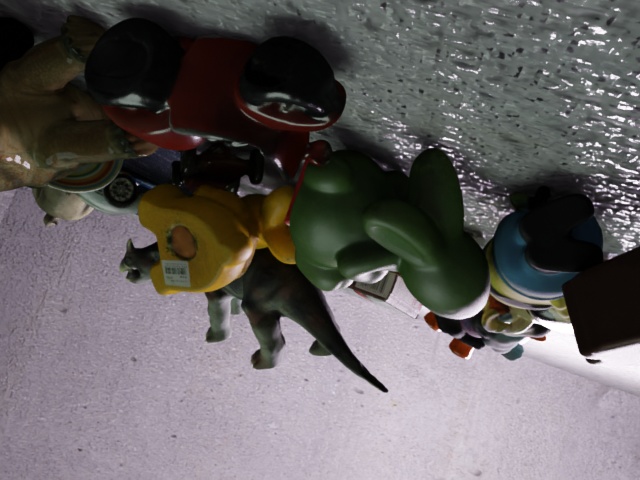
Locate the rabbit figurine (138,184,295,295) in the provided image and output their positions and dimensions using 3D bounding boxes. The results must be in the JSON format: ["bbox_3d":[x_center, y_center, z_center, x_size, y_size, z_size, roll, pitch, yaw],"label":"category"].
[{"bbox_3d":[-0.093,-0.018,0.607,0.162,0.121,0.173,-9,-172,26],"label":"rabbit figurine"}]

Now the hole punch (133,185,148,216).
[{"bbox_3d":[-0.278,-0.082,0.925,0.116,0.092,0.142,12,166,25],"label":"hole punch"}]

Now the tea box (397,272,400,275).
[{"bbox_3d":[0.097,0.012,0.685,0.098,0.068,0.169,19,173,8],"label":"tea box"}]

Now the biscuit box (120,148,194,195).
[{"bbox_3d":[-0.242,-0.111,0.707,0.059,0.062,0.202,16,171,36],"label":"biscuit box"}]

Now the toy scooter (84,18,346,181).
[{"bbox_3d":[-0.058,-0.088,0.371,0.184,0.075,0.135,11,171,24],"label":"toy scooter"}]

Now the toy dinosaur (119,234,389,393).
[{"bbox_3d":[-0.082,0.057,0.719,0.405,0.191,0.131,11,-150,30],"label":"toy dinosaur"}]

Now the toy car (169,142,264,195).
[{"bbox_3d":[-0.125,-0.085,0.629,0.089,0.053,0.202,6,176,-19],"label":"toy car"}]

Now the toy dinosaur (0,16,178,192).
[{"bbox_3d":[-0.236,-0.090,0.429,0.199,0.105,0.471,-14,180,29],"label":"toy dinosaur"}]

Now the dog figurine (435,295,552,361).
[{"bbox_3d":[0.242,0.096,0.783,0.192,0.108,0.219,19,169,28],"label":"dog figurine"}]

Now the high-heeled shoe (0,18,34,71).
[{"bbox_3d":[-0.341,-0.187,0.533,0.086,0.145,0.249,40,-170,-43],"label":"high-heeled shoe"}]

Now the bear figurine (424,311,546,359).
[{"bbox_3d":[0.307,0.157,0.977,0.195,0.132,0.120,31,-168,-38],"label":"bear figurine"}]

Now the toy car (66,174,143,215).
[{"bbox_3d":[-0.301,-0.077,0.644,0.201,0.056,0.074,27,173,-24],"label":"toy car"}]

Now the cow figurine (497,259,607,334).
[{"bbox_3d":[0.260,0.066,0.592,0.127,0.085,0.194,10,171,26],"label":"cow figurine"}]

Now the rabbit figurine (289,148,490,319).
[{"bbox_3d":[0.071,-0.008,0.448,0.170,0.121,0.159,32,155,19],"label":"rabbit figurine"}]

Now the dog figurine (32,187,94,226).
[{"bbox_3d":[-0.357,-0.090,0.782,0.121,0.172,0.191,12,-176,-28],"label":"dog figurine"}]

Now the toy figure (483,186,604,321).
[{"bbox_3d":[0.176,0.012,0.436,0.089,0.082,0.180,18,175,21],"label":"toy figure"}]

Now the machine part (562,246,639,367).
[{"bbox_3d":[0.244,0.041,0.319,0.179,0.056,0.179,-1,158,0],"label":"machine part"}]
